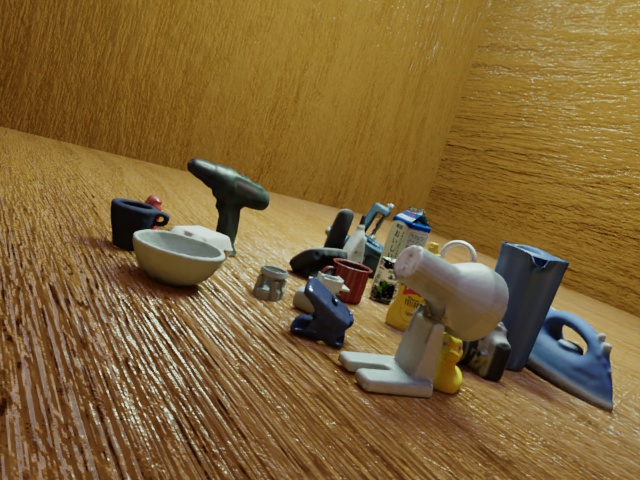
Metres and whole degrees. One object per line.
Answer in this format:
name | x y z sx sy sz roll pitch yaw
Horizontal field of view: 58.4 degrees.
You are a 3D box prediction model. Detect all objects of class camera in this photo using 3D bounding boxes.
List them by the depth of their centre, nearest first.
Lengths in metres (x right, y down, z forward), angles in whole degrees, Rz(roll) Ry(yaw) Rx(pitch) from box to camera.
camera | 0.267 0.181 1.068 0.137 0.101 0.143 14 9 -16

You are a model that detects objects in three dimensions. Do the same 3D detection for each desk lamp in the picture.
desk lamp | 0.161 0.121 0.862 0.204 0.213 0.117 12 10 -29

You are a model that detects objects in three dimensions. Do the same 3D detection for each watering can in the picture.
watering can | 0.328 0.094 1.434 0.101 0.194 0.173 18 8 6

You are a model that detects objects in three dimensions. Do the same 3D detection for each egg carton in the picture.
egg carton | -0.260 0.013 1.222 0.107 0.069 0.151 20 9 18

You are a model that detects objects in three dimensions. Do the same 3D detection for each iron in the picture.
iron | 0.511 0.220 1.156 0.119 0.141 0.257 13 9 -23

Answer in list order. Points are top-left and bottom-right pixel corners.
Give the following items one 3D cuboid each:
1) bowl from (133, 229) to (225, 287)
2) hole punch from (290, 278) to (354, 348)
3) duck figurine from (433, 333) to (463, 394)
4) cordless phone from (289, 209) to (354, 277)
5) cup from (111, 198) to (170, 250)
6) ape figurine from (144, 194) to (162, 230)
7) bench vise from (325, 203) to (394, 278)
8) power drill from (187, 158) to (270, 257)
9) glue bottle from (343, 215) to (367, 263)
bowl | -0.259 0.040 1.031 0.167 0.075 0.167 17 8 -2
hole punch | 0.011 0.121 0.983 0.101 0.091 0.109 17 8 2
duck figurine | 0.202 0.190 0.931 0.077 0.086 0.104 17 8 -1
cordless phone | 0.013 0.005 1.420 0.093 0.185 0.148 23 10 36
cup | -0.374 -0.026 1.168 0.118 0.095 0.091 14 9 -21
ape figurine | -0.401 -0.063 1.359 0.076 0.092 0.078 19 9 13
bench vise | 0.119 -0.017 1.653 0.207 0.220 0.121 17 8 1
power drill | -0.232 -0.072 1.357 0.230 0.208 0.075 9 11 -43
glue bottle | 0.098 0.014 1.573 0.037 0.173 0.078 24 11 39
